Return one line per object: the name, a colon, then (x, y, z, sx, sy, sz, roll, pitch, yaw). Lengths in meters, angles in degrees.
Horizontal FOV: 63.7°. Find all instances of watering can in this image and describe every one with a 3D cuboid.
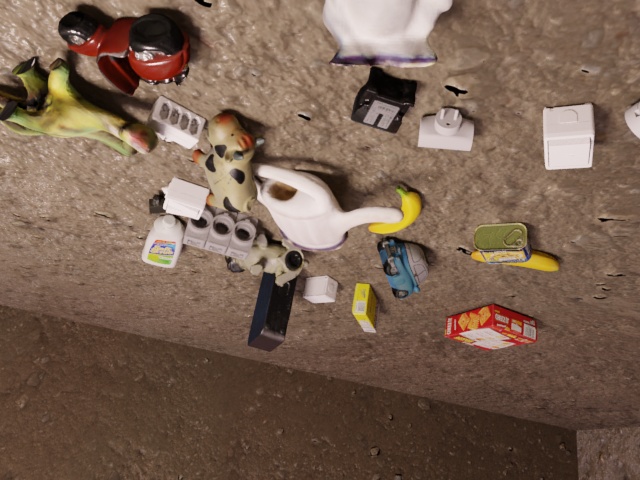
watering can: (0.003, -0.049, 0.972, 0.349, 0.105, 0.220, 21, -21, 25)

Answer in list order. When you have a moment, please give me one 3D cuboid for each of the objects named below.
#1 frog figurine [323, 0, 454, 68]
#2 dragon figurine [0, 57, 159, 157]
frog figurine: (0.072, -0.270, 0.544, 0.138, 0.156, 0.125, 12, 30, 17)
dragon figurine: (-0.428, -0.196, 0.886, 0.412, 0.123, 0.239, 14, -13, 38)
